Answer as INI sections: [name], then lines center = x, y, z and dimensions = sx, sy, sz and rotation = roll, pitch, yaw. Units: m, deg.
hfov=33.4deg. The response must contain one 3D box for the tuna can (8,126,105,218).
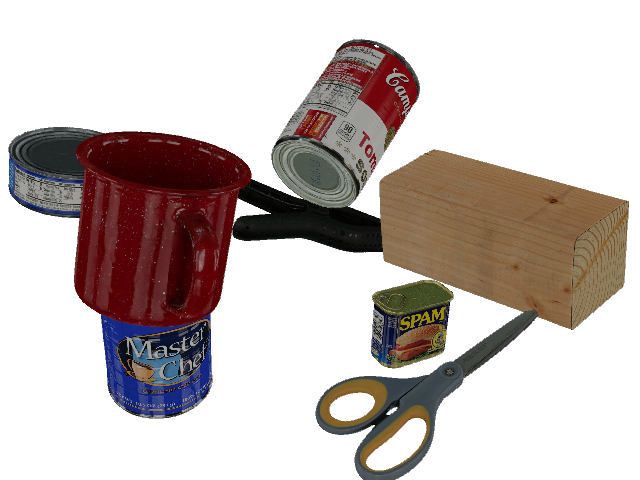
[tuna can]
center = -0.177, -0.049, 0.758
dimensions = 0.086, 0.034, 0.086
rotation = 8, 27, -4

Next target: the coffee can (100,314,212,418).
[coffee can]
center = -0.153, 0.082, 0.999
dimensions = 0.103, 0.140, 0.103
rotation = 2, 39, -2

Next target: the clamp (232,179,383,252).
[clamp]
center = -0.012, -0.019, 1.158
dimensions = 0.210, 0.036, 0.164
rotation = 15, 20, -11

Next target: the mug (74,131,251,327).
[mug]
center = -0.083, -0.001, 0.569
dimensions = 0.093, 0.081, 0.117
rotation = -4, 26, -33

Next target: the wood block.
[wood block]
center = 0.162, -0.007, 0.968
dimensions = 0.206, 0.090, 0.090
rotation = 20, 37, 39

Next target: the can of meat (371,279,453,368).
[can of meat]
center = 0.113, 0.106, 1.342
dimensions = 0.101, 0.084, 0.058
rotation = -12, 30, -28

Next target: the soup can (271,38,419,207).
[soup can]
center = 0.018, -0.081, 0.741
dimensions = 0.068, 0.102, 0.068
rotation = 23, -31, 15

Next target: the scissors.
[scissors]
center = 0.074, 0.097, 0.787
dimensions = 0.096, 0.016, 0.201
rotation = 23, 48, 26
